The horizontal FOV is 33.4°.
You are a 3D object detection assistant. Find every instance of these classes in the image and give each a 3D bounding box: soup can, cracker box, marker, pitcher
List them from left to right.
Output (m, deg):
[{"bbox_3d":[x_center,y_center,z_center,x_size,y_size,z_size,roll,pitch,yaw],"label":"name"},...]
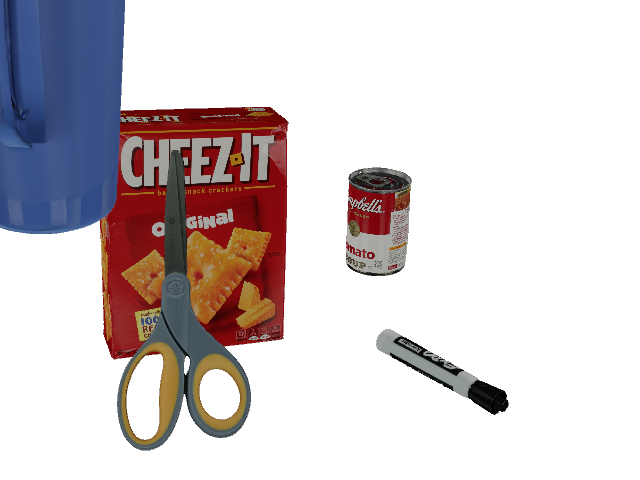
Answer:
[{"bbox_3d":[-0.205,-0.127,0.764,0.148,0.243,0.145,-21,36,-40],"label":"pitcher"},{"bbox_3d":[-0.115,-0.008,0.964,0.164,0.214,0.072,-4,19,-18],"label":"cracker box"},{"bbox_3d":[0.062,-0.021,1.166,0.068,0.102,0.068,2,25,-1],"label":"soup can"},{"bbox_3d":[0.090,0.098,0.798,0.020,0.020,0.121,0,20,-45],"label":"marker"}]

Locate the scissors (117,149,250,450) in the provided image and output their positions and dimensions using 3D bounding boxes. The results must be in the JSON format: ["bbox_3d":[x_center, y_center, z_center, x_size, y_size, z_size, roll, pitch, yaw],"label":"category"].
[{"bbox_3d":[-0.079,0.044,0.714,0.096,0.201,0.016,14,-12,-1],"label":"scissors"}]
